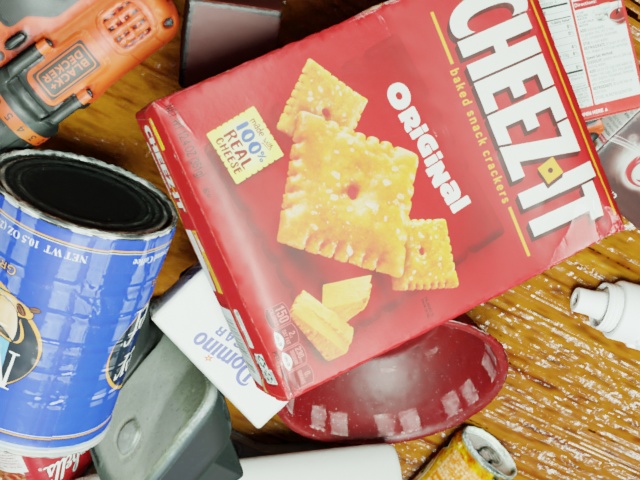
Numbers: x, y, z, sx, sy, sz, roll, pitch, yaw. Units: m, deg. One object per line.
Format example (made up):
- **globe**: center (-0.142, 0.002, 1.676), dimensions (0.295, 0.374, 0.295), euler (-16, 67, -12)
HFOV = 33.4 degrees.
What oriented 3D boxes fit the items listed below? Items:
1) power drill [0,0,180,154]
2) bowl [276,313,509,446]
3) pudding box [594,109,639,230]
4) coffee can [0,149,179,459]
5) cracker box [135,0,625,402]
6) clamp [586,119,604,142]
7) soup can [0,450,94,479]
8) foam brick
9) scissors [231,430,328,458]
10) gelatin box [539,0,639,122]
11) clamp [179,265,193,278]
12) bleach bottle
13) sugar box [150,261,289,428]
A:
- **power drill**: center (-0.198, -0.135, 0.577), dimensions (0.184, 0.057, 0.187), euler (-35, 111, 6)
- **bowl**: center (0.045, 0.080, 0.735), dimensions (0.162, 0.055, 0.162), euler (-6, 141, -5)
- **pudding box**: center (0.229, -0.053, 0.705), dimensions (0.113, 0.039, 0.090), euler (35, 110, -24)
- **coffee can**: center (-0.148, 0.034, 0.593), dimensions (0.102, 0.103, 0.140), euler (15, 111, -15)
- **cracker box**: center (0.035, -0.035, 0.563), dimensions (0.213, 0.072, 0.164), euler (-25, 98, -15)
- **clamp**: center (0.076, -0.046, 0.692), dimensions (0.210, 0.036, 0.164), euler (-7, 122, 2)
- **soup can**: center (-0.202, 0.119, 0.736), dimensions (0.068, 0.068, 0.102), euler (-13, 121, 0)
- **foam brick**: center (-0.052, -0.122, 0.609), dimensions (0.053, 0.078, 0.051), euler (6, 120, -8)
- **scissors**: center (-0.068, 0.171, 0.813), dimensions (0.201, 0.016, 0.096), euler (19, 116, -17)
- **gelatin box**: center (0.148, -0.114, 0.640), dimensions (0.073, 0.030, 0.089), euler (-15, 93, -10)
- **clamp**: center (-0.004, 0.001, 0.676), dimensions (0.171, 0.039, 0.120), euler (22, 116, -9)
- **bleach bottle**: center (-0.073, 0.189, 0.746), dimensions (0.250, 0.068, 0.103), euler (-1, 149, -14)
- **sugar box**: center (-0.005, 0.014, 0.624), dimensions (0.176, 0.048, 0.093), euler (-42, 102, -3)
